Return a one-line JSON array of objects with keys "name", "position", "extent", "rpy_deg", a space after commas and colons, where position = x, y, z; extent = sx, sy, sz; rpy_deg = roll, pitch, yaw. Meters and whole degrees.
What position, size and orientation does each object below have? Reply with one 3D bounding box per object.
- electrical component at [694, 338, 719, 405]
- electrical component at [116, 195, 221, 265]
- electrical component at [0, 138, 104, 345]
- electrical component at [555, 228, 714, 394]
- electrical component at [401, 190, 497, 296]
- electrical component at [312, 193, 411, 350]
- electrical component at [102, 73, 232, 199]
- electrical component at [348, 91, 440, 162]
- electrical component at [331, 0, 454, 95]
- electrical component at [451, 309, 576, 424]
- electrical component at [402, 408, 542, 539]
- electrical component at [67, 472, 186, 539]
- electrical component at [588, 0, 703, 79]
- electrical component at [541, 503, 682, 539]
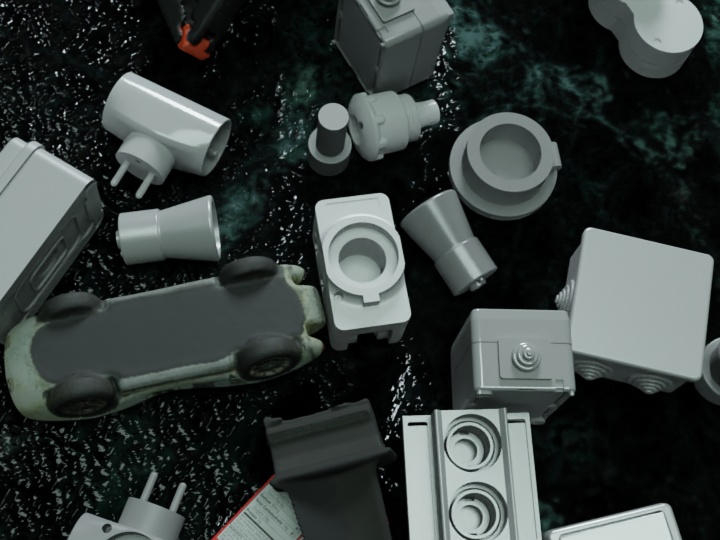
[{"name": "electrical component", "position": [0.248, 0.063, 0.706], "extent": [0.045, 0.055, 0.045], "rpy_deg": [2, 70, -4]}, {"name": "electrical component", "position": [-0.128, -0.024, 0.714], "extent": [0.065, 0.044, 0.044], "rpy_deg": [-7, 71, -3]}, {"name": "electrical component", "position": [-0.221, -0.018, 0.683], "extent": [0.057, 0.078, 0.113], "rpy_deg": [30, 70, 3]}, {"name": "electrical component", "position": [0.180, 0.029, 0.716], "extent": [0.100, 0.048, 0.099], "rpy_deg": [13, 69, 0]}, {"name": "electrical component", "position": [0.063, -0.016, 0.727], "extent": [0.044, 0.044, 0.065], "rpy_deg": [-30, 80, -15]}, {"name": "electrical component", "position": [0.000, 0.000, 0.707], "extent": [0.050, 0.055, 0.089], "rpy_deg": [-8, 71, -8]}, {"name": "electrical component", "position": [-0.140, -0.085, 0.732], "extent": [0.077, 0.044, 0.079], "rpy_deg": [26, 70, 5]}, {"name": "electrical component", "position": [0.025, -0.105, 0.755], "extent": [0.062, 0.048, 0.048], "rpy_deg": [-15, 72, -17]}, {"name": "electrical component", "position": [0.024, -0.173, 0.751], "extent": [0.061, 0.096, 0.061], "rpy_deg": [-27, 74, -14]}, {"name": "electrical component", "position": [0.095, 0.056, 0.673], "extent": [0.062, 0.096, 0.061], "rpy_deg": [1, 69, -5]}, {"name": "electrical component", "position": [0.067, 0.151, 0.654], "extent": [0.079, 0.063, 0.121], "rpy_deg": [-1, 70, -6]}, {"name": "electrical component", "position": [-0.129, 0.161, 0.642], "extent": [0.077, 0.044, 0.079], "rpy_deg": [19, 69, 2]}, {"name": "electrical component", "position": [0.204, -0.216, 0.795], "extent": [0.052, 0.073, 0.138], "rpy_deg": [-27, 74, -14]}, {"name": "electrical component", "position": [0.160, 0.180, 0.652], "extent": [0.096, 0.061, 0.061], "rpy_deg": [-11, 71, -9]}]
